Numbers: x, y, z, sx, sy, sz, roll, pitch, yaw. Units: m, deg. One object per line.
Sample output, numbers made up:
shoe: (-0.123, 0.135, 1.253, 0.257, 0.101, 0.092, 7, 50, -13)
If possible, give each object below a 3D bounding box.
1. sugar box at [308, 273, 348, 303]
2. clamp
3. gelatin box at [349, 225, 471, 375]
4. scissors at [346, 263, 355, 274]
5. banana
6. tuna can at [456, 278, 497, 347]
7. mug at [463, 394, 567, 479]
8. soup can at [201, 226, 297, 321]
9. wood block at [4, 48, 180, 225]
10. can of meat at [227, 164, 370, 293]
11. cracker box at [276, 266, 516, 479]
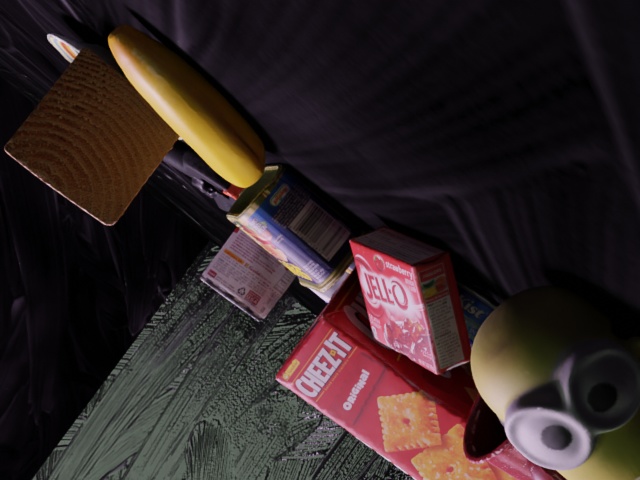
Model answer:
sugar box: (0.066, 0.091, 1.218, 0.176, 0.048, 0.093, 37, 175, -23)
clamp: (-0.109, -0.066, 0.994, 0.120, 0.039, 0.172, 32, 172, -15)
gelatin box: (0.055, 0.036, 0.672, 0.089, 0.030, 0.073, 25, 132, 63)
scissors: (-0.007, 0.001, 1.053, 0.096, 0.016, 0.202, 40, 174, -21)
banana: (-0.075, -0.074, 0.690, 0.070, 0.037, 0.197, 32, 174, 20)
tuna can: (0.102, 0.057, 0.731, 0.086, 0.034, 0.086, 36, 175, 3)
mug: (0.142, 0.114, 0.615, 0.081, 0.093, 0.117, 32, -158, -7)
soup can: (-0.048, 0.012, 0.932, 0.068, 0.102, 0.068, 36, 176, 3)
wood block: (-0.173, -0.073, 0.816, 0.090, 0.091, 0.206, 37, 174, -12)
can of meat: (-0.019, -0.011, 0.799, 0.084, 0.057, 0.102, 40, 174, -11)
cracker box: (0.091, 0.111, 0.793, 0.214, 0.072, 0.164, 36, -159, 2)
